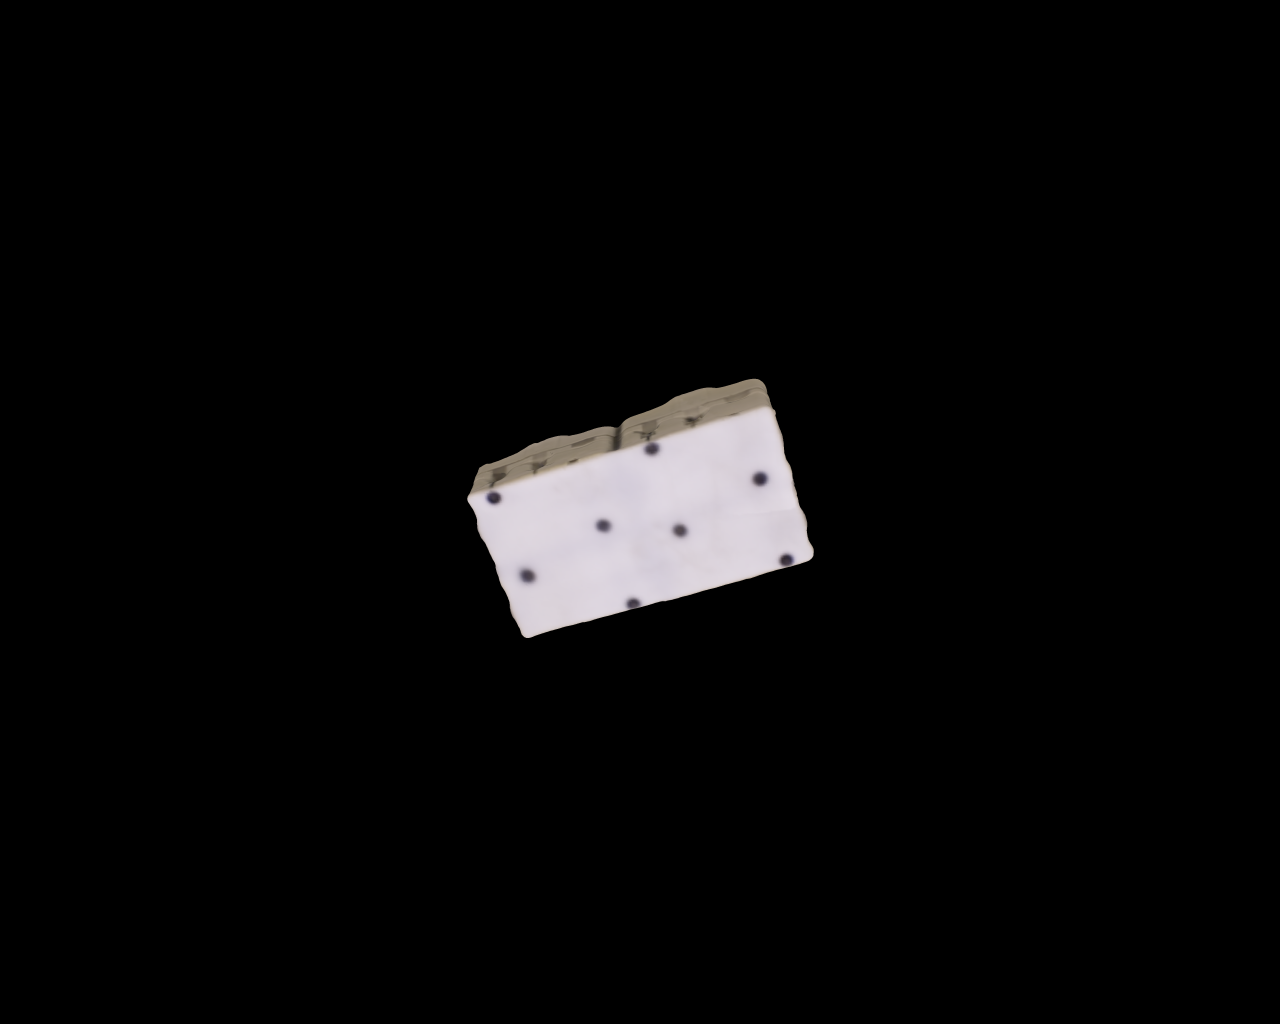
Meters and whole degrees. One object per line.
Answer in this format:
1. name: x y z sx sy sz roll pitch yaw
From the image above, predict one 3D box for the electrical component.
1. electrical component: 0.001 -0.003 0.650 0.186 0.105 0.060 -17 22 7
